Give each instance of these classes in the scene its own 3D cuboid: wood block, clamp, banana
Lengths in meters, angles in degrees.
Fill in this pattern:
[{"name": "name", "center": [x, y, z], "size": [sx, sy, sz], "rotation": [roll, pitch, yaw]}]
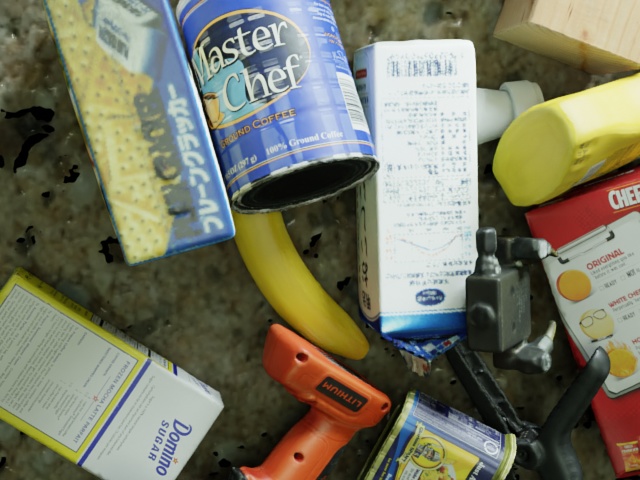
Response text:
[{"name": "wood block", "center": [0.208, -0.230, 0.748], "size": [0.090, 0.091, 0.206], "rotation": [19, 93, -9]}, {"name": "clamp", "center": [0.145, 0.144, 0.792], "size": [0.120, 0.039, 0.171], "rotation": [16, 112, 31]}, {"name": "banana", "center": [-0.024, 0.003, 0.769], "size": [0.069, 0.037, 0.198], "rotation": [-18, 98, -3]}]

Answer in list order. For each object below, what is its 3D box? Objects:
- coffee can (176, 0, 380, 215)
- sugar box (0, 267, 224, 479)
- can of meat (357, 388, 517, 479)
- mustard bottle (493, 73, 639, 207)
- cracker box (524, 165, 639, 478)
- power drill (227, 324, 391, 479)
[{"name": "coffee can", "center": [-0.028, -0.100, 0.706], "size": [0.102, 0.103, 0.140], "rotation": [-15, 79, -6]}, {"name": "sugar box", "center": [-0.166, 0.105, 0.758], "size": [0.176, 0.048, 0.093], "rotation": [35, 90, -12]}, {"name": "can of meat", "center": [0.078, 0.167, 0.761], "size": [0.084, 0.057, 0.102], "rotation": [27, 106, 2]}, {"name": "mustard bottle", "center": [0.219, -0.084, 0.756], "size": [0.191, 0.096, 0.058], "rotation": [-20, 71, -26]}, {"name": "cracker box", "center": [0.262, 0.049, 0.764], "size": [0.164, 0.072, 0.214], "rotation": [-17, 98, 24]}, {"name": "power drill", "center": [-0.051, 0.156, 0.746], "size": [0.184, 0.057, 0.187], "rotation": [33, 92, -36]}]
